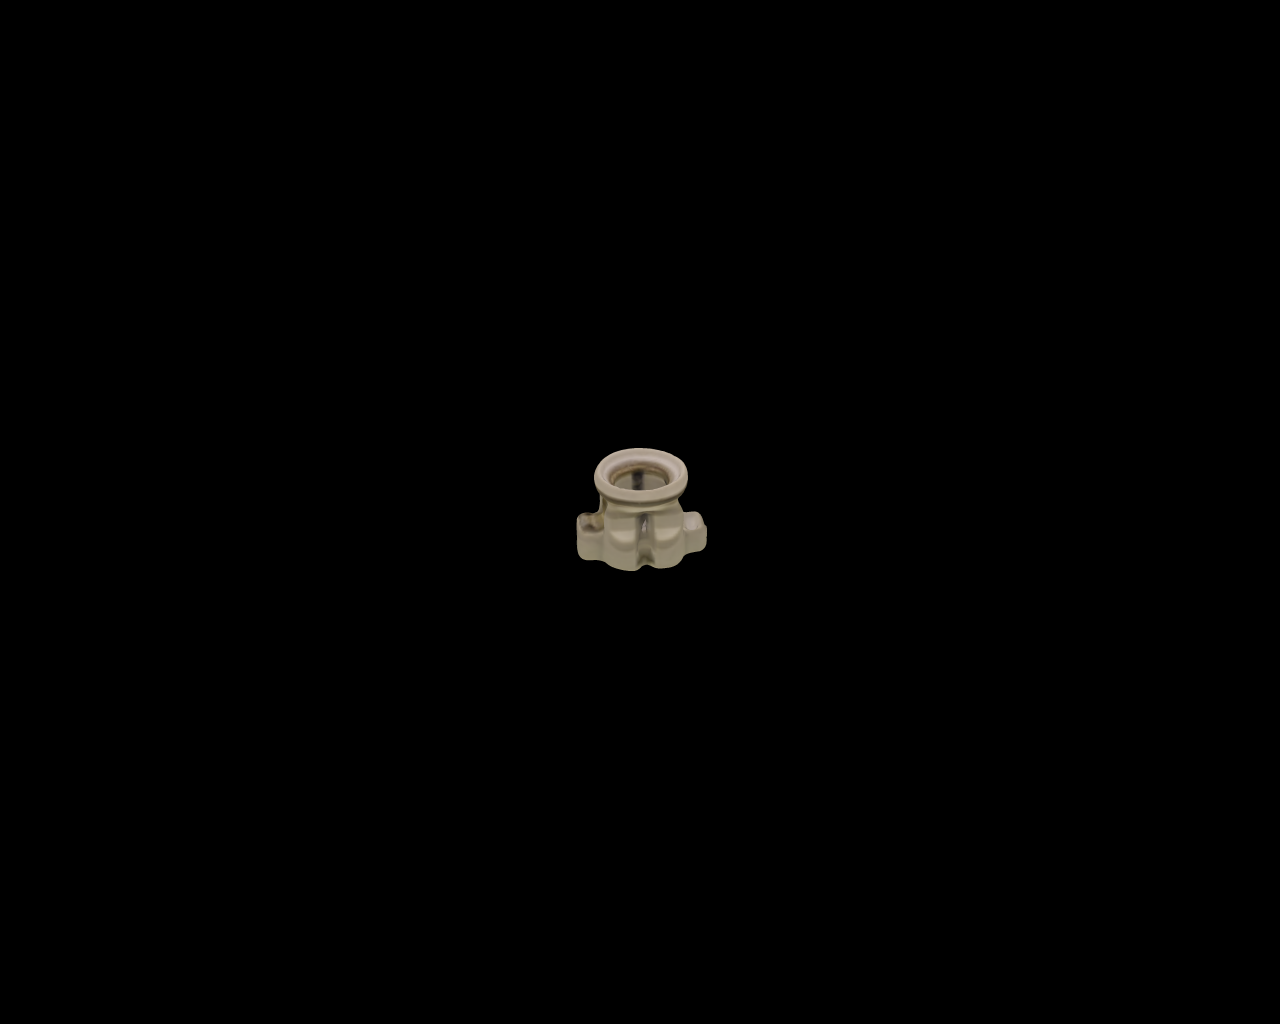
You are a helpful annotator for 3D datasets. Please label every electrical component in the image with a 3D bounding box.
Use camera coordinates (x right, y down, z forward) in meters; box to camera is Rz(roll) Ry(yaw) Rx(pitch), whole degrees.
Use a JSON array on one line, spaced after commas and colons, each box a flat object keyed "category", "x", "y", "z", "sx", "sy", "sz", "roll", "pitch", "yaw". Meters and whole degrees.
[{"category": "electrical component", "x": 0.001, "y": -0.003, "z": 0.650, "sx": 0.078, "sy": 0.056, "sz": 0.058, "roll": -3, "pitch": 32, "yaw": -5}]
